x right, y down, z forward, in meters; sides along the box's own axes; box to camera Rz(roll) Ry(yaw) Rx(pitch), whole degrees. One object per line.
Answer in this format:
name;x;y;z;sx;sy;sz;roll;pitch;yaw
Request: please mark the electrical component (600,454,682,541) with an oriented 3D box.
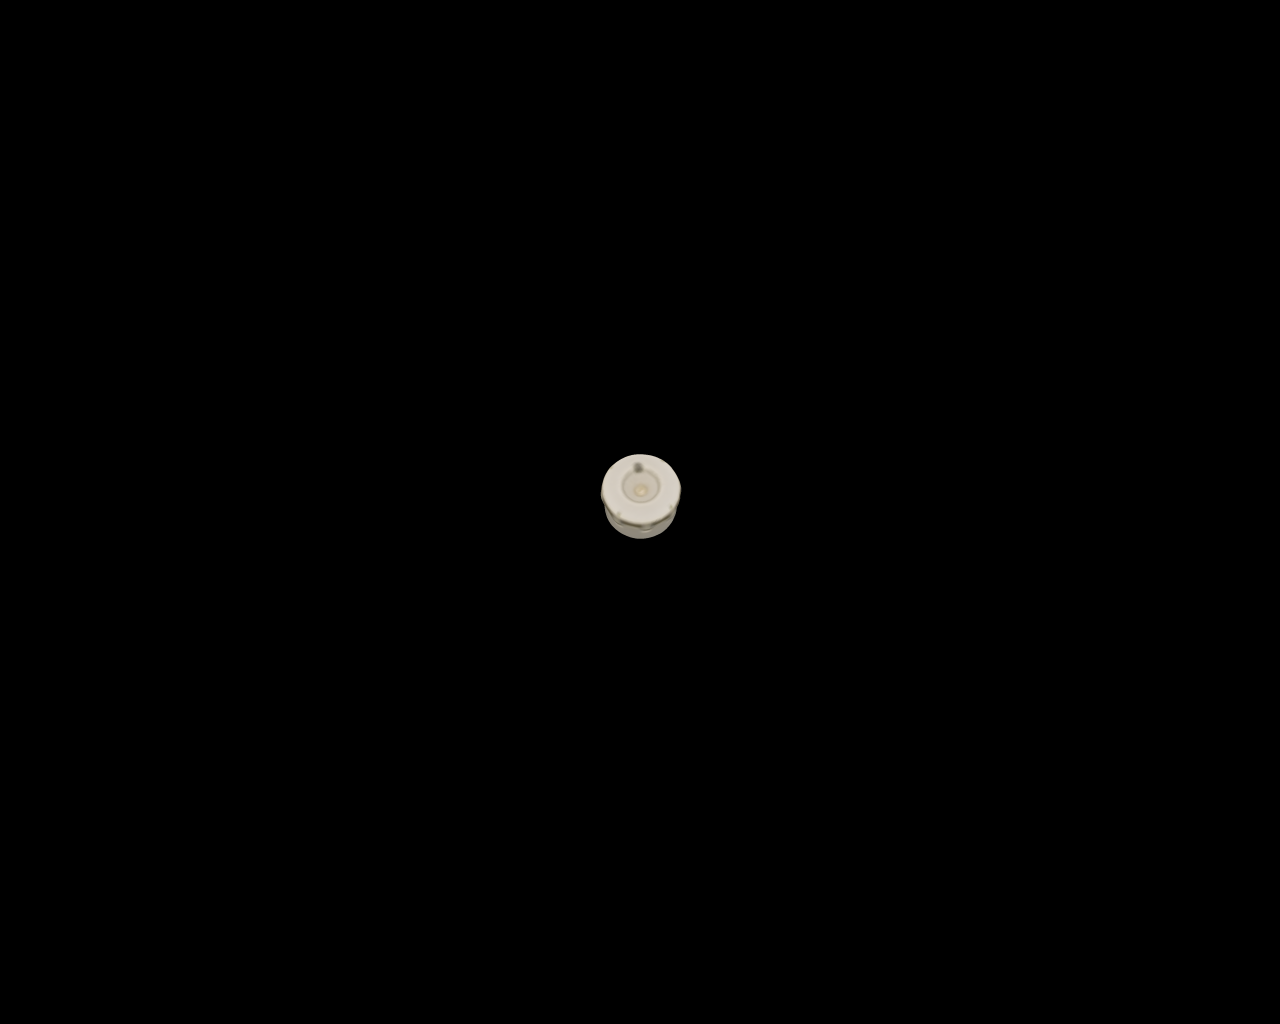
electrical component;0.001;-0.003;0.650;0.048;0.048;0.062;0;-25;0
